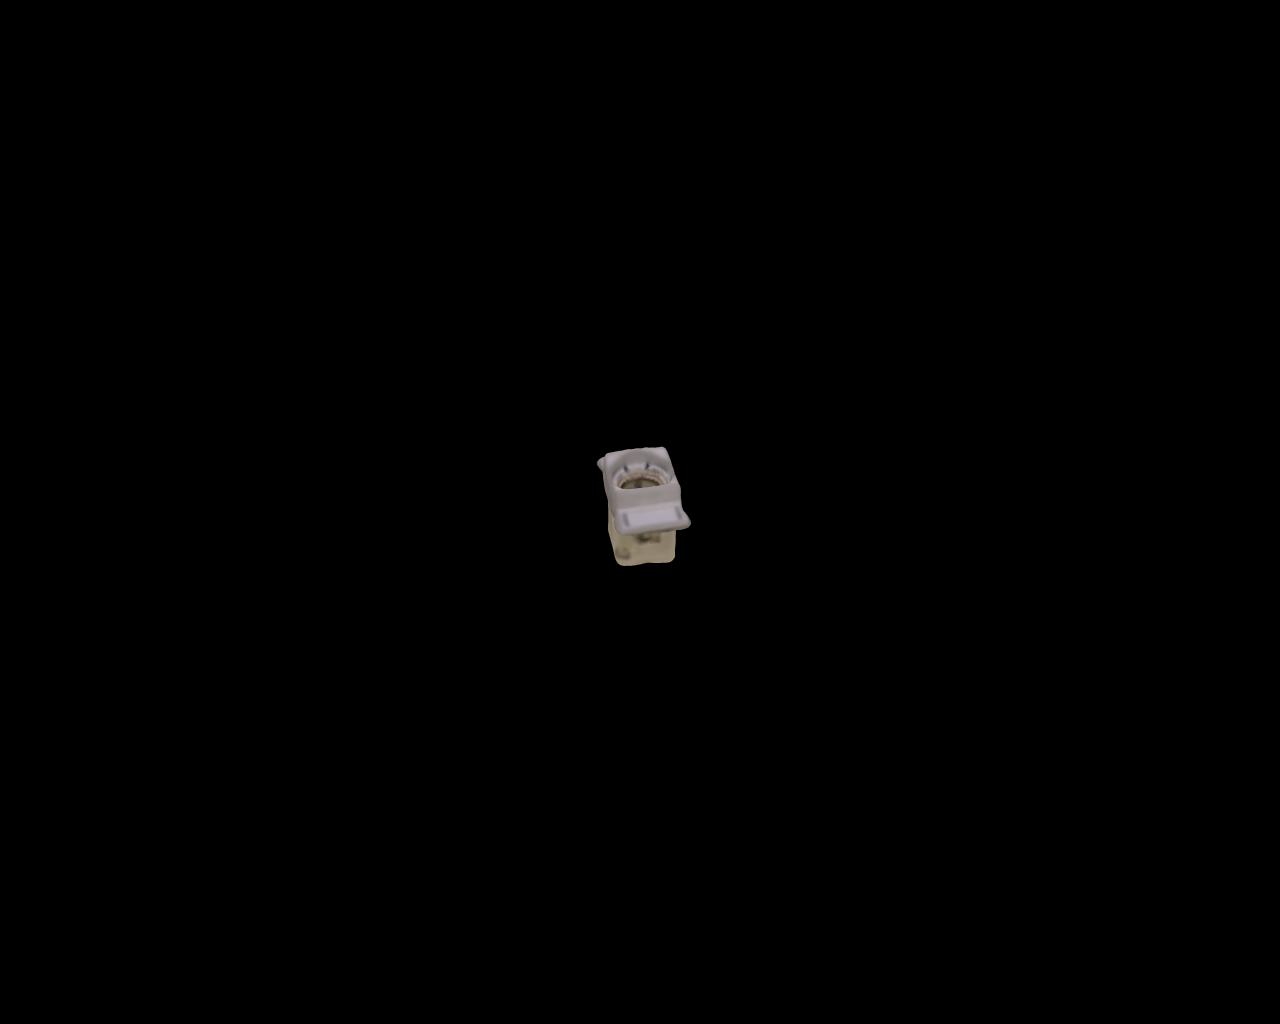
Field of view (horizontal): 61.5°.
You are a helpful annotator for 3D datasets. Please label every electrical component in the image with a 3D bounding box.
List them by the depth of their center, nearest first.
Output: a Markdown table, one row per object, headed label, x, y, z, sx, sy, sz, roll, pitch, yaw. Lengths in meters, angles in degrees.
| label | x | y | z | sx | sy | sz | roll | pitch | yaw |
| --- | --- | --- | --- | --- | --- | --- | --- | --- | --- |
| electrical component | 0.001 | -0.003 | 0.650 | 0.042 | 0.063 | 0.081 | -6 | 36 | -7 |
